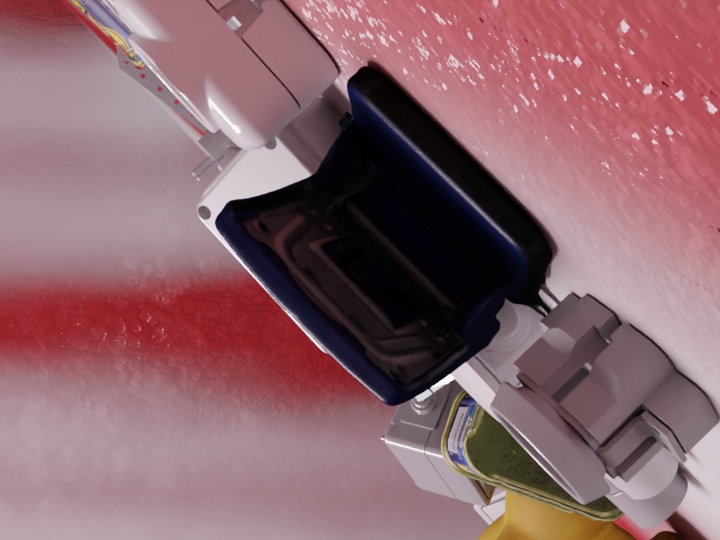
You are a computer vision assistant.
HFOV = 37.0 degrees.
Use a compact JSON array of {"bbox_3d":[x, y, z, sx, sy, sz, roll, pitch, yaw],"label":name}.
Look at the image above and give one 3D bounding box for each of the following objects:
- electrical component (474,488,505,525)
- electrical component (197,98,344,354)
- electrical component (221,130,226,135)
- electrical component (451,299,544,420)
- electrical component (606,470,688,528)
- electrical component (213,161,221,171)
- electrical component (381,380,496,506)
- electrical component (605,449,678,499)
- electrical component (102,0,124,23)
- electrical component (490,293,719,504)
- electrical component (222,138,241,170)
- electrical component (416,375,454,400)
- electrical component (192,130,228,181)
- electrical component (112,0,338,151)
[{"bbox_3d":[0.142,0.169,0.811,0.061,0.096,0.061,48,-141,-8],"label":"electrical component"},{"bbox_3d":[-0.019,-0.022,0.558,0.113,0.078,0.057,47,-146,-1],"label":"electrical component"},{"bbox_3d":[-0.057,-0.089,0.717,0.065,0.044,0.044,44,179,-44],"label":"electrical component"},{"bbox_3d":[0.068,0.037,0.536,0.080,0.051,0.080,47,176,4],"label":"electrical component"},{"bbox_3d":[0.133,0.099,0.545,0.065,0.044,0.044,43,177,-5],"label":"electrical component"},{"bbox_3d":[-0.086,-0.087,0.966,0.095,0.054,0.059,47,176,4],"label":"electrical component"},{"bbox_3d":[0.061,0.104,0.697,0.061,0.061,0.096,10,152,30],"label":"electrical component"},{"bbox_3d":[0.120,0.080,0.495,0.046,0.040,0.040,43,179,-32],"label":"electrical component"},{"bbox_3d":[-0.128,-0.169,0.603,0.055,0.047,0.055,47,176,4],"label":"electrical component"},{"bbox_3d":[0.088,0.052,0.416,0.078,0.057,0.058,43,175,48],"label":"electrical component"},{"bbox_3d":[-0.056,-0.057,0.654,0.051,0.080,0.080,10,178,-3],"label":"electrical component"},{"bbox_3d":[0.019,0.012,0.635,0.121,0.063,0.079,47,136,0],"label":"electrical component"},{"bbox_3d":[-0.095,-0.094,0.801,0.047,0.077,0.066,49,177,-25],"label":"electrical component"},{"bbox_3d":[-0.064,-0.103,0.488,0.095,0.059,0.054,47,176,-7],"label":"electrical component"}]
